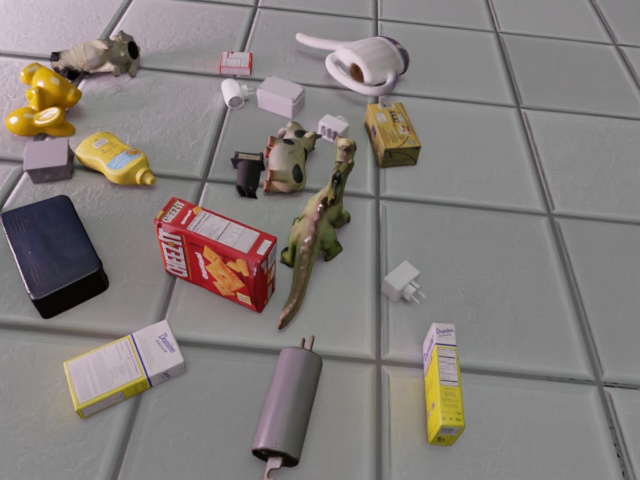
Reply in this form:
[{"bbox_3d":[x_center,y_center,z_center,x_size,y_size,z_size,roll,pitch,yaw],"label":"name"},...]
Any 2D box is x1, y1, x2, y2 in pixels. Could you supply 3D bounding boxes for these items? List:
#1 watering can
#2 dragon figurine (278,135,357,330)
[{"bbox_3d":[0.104,-0.523,1.460,0.227,0.101,0.353,-27,59,-26],"label":"watering can"},{"bbox_3d":[0.003,-0.050,0.987,0.122,0.237,0.420,16,49,1],"label":"dragon figurine"}]
